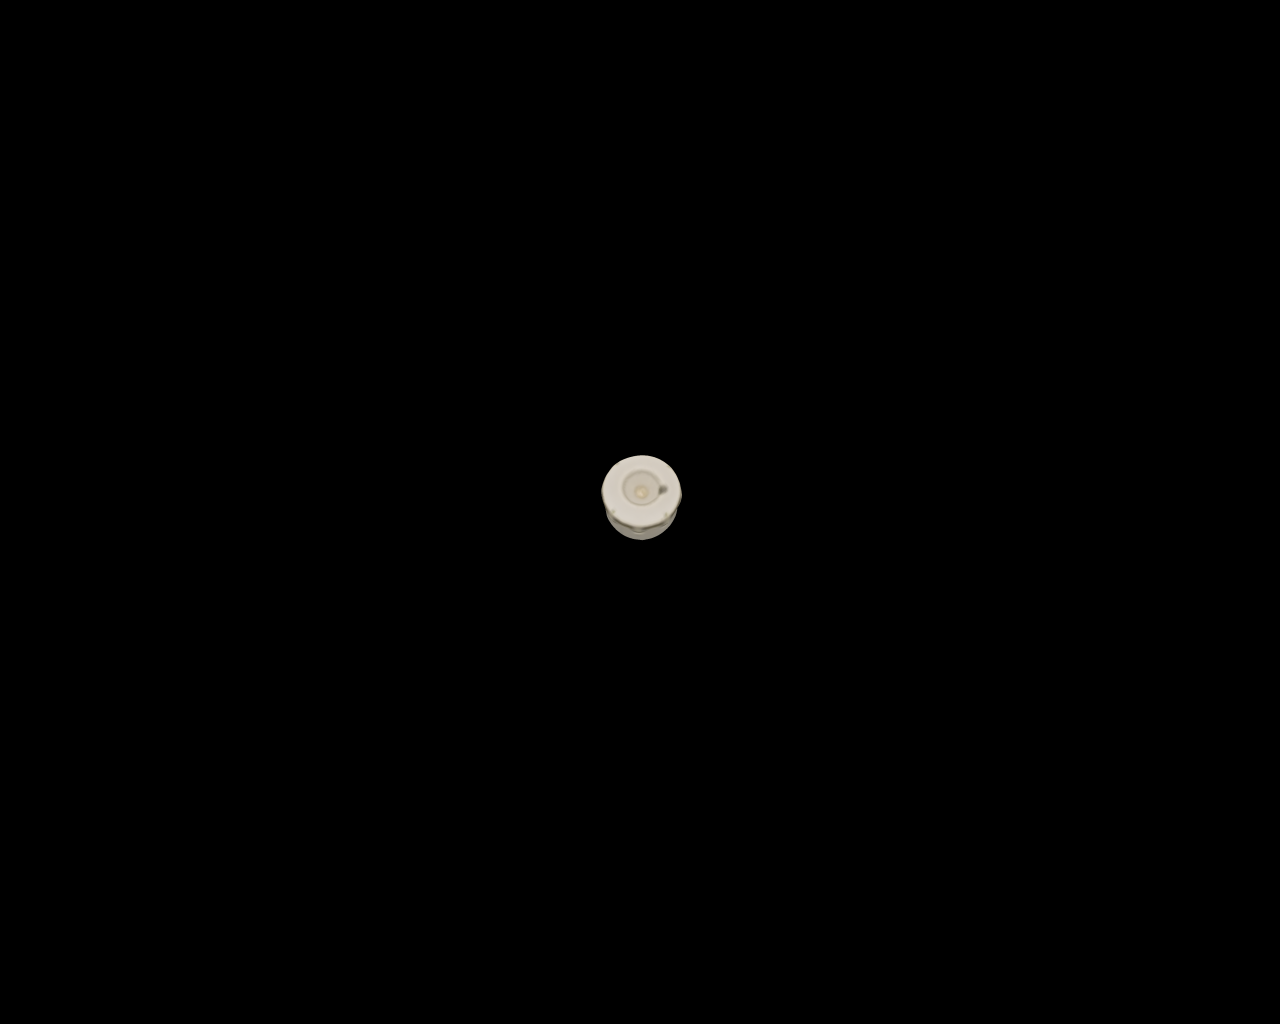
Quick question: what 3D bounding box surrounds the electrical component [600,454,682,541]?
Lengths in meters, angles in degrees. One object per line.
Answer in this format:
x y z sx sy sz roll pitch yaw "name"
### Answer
0.001 -0.003 0.650 0.048 0.048 0.062 0 -23 0 "electrical component"
